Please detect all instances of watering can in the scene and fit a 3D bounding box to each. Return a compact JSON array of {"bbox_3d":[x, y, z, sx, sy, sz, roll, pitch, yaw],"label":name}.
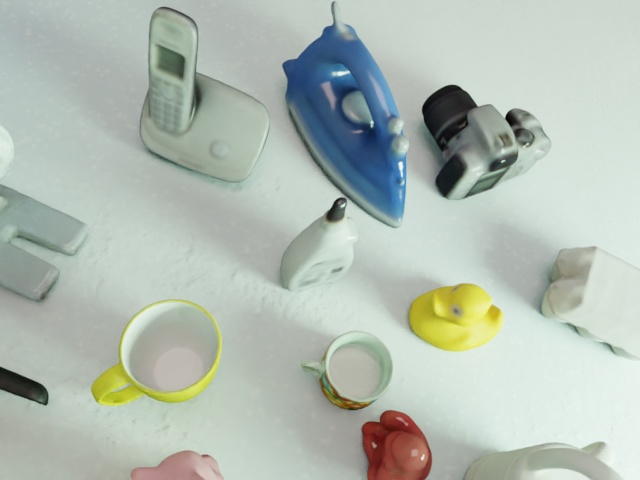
[{"bbox_3d":[0.205,0.238,0.505,0.101,0.173,0.194,33,-27,5],"label":"watering can"}]

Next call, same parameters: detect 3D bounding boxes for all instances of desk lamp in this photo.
[{"bbox_3d":[-0.339,-0.061,0.522,0.203,0.118,0.213,23,-28,0],"label":"desk lamp"}]

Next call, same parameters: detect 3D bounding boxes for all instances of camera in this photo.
[{"bbox_3d":[0.206,-0.142,0.741,0.143,0.136,0.100,-21,-20,-20],"label":"camera"}]

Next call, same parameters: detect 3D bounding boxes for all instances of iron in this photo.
[{"bbox_3d":[0.053,-0.152,0.690,0.119,0.258,0.141,-21,-19,-20],"label":"iron"}]

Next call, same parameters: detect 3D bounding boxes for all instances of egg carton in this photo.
[{"bbox_3d":[0.343,0.075,0.683,0.150,0.107,0.069,27,-28,2],"label":"egg carton"}]

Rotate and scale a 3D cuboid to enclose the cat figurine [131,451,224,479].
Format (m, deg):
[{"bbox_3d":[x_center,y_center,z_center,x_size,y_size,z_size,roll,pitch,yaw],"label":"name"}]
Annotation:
[{"bbox_3d":[-0.098,0.230,0.487,0.067,0.127,0.117,-41,-12,-25],"label":"cat figurine"}]

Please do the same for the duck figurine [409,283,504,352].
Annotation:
[{"bbox_3d":[0.160,0.078,0.634,0.104,0.077,0.086,8,-27,-8],"label":"duck figurine"}]

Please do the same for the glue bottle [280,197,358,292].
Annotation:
[{"bbox_3d":[0.005,0.002,0.588,0.078,0.037,0.173,-13,-22,-17],"label":"glue bottle"}]

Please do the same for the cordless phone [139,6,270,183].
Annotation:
[{"bbox_3d":[-0.125,-0.156,0.629,0.147,0.094,0.185,20,-28,-2],"label":"cordless phone"}]

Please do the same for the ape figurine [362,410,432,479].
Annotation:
[{"bbox_3d":[0.078,0.205,0.551,0.076,0.078,0.092,34,-27,5],"label":"ape figurine"}]
